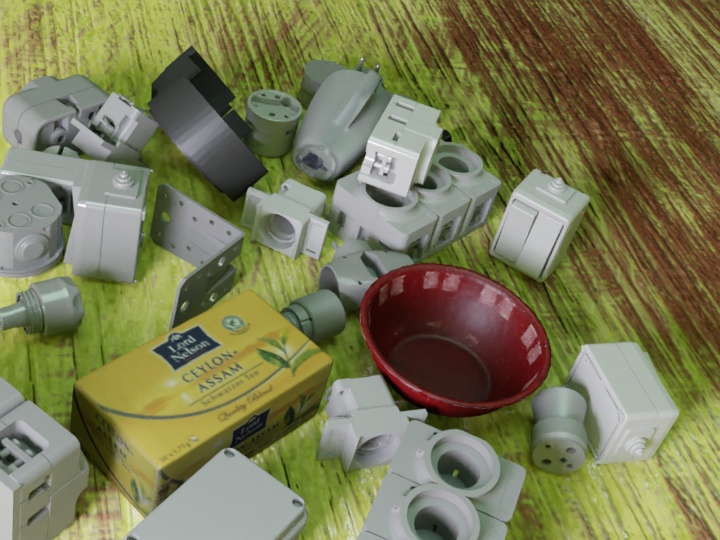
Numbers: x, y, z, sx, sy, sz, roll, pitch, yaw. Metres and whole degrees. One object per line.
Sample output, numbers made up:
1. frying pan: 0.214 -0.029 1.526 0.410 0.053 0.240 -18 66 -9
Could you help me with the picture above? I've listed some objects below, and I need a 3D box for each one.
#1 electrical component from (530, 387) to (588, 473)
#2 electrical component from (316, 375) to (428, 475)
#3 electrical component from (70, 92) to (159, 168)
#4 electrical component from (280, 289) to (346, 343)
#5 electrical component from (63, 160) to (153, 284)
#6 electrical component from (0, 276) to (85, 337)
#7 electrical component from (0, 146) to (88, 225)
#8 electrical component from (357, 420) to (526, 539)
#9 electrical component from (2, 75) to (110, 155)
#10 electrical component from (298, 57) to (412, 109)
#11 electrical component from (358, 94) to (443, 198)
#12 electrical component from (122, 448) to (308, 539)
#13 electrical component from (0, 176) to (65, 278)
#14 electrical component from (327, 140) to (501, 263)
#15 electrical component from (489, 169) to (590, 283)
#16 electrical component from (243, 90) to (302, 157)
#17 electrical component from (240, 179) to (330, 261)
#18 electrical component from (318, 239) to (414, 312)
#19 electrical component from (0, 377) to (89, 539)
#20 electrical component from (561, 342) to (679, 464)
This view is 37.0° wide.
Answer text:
1. electrical component: 0.158 0.127 0.856 0.045 0.045 0.055 15 40 -2
2. electrical component: 0.005 0.116 0.820 0.081 0.042 0.063 -3 43 -23
3. electrical component: -0.222 -0.126 0.990 0.042 0.063 0.081 35 2 21
4. electrical component: -0.048 0.043 0.884 0.078 0.040 0.040 -20 52 -35
5. electrical component: -0.208 -0.045 0.887 0.061 0.096 0.061 8 41 -10
6. electrical component: -0.248 0.031 0.828 0.062 0.043 0.043 -15 49 -30
7. electrical component: -0.267 -0.084 0.949 0.083 0.047 0.075 9 41 -9
8. electrical component: 0.047 0.184 0.728 0.089 0.061 0.150 23 46 7
9. electrical component: -0.283 -0.142 1.006 0.059 0.053 0.095 38 45 23
10. electrical component: 0.003 -0.190 1.144 0.138 0.073 0.052 28 41 13
11. electrical component: 0.041 -0.113 0.987 0.056 0.050 0.089 21 40 5
12. electrical component: -0.096 0.179 0.699 0.078 0.057 0.113 32 42 18
13. electrical component: -0.284 -0.035 0.885 0.080 0.051 0.080 10 40 -8
14. electrical component: 0.053 -0.067 1.029 0.089 0.061 0.150 39 45 24
15. electrical component: 0.170 -0.045 1.017 0.062 0.096 0.061 30 42 16
16. electrical component: -0.089 -0.146 1.082 0.055 0.047 0.055 10 41 -8
17. electrical component: -0.064 -0.049 0.984 0.081 0.042 0.063 25 39 9
18. electrical component: 0.000 0.000 0.948 0.077 0.043 0.079 -8 45 -26
19. electrical component: -0.253 0.109 0.700 0.150 0.089 0.062 33 43 19
20. electrical component: 0.217 0.113 0.880 0.061 0.061 0.096 -2 43 -20
